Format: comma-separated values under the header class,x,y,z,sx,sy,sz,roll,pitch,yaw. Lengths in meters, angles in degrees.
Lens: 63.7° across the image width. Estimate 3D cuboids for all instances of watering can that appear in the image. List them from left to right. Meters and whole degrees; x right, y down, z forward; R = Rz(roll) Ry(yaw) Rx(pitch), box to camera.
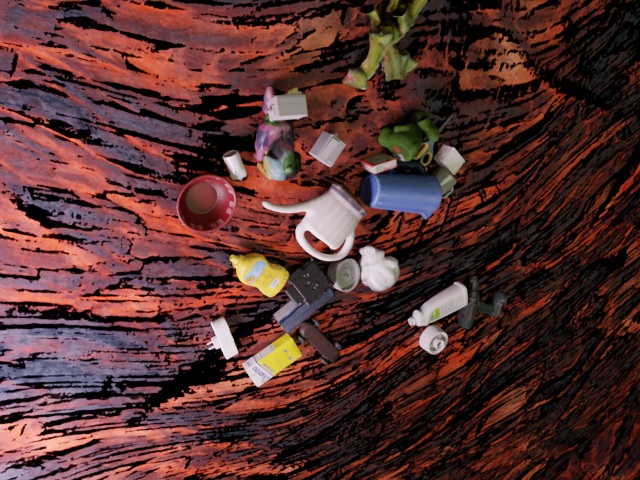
class,x,y,z,sx,sy,sz,roll,pitch,yaw
watering can,0.005,-0.077,1.528,0.225,0.105,0.342,-51,126,-4

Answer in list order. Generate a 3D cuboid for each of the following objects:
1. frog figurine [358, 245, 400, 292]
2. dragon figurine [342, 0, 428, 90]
class,x,y,z,sx,sy,sz,roll,pitch,yaw
frog figurine,0.194,0.088,1.706,0.137,0.125,0.156,-15,132,-3
dragon figurine,0.226,-0.576,1.476,0.413,0.124,0.237,-37,142,-11
